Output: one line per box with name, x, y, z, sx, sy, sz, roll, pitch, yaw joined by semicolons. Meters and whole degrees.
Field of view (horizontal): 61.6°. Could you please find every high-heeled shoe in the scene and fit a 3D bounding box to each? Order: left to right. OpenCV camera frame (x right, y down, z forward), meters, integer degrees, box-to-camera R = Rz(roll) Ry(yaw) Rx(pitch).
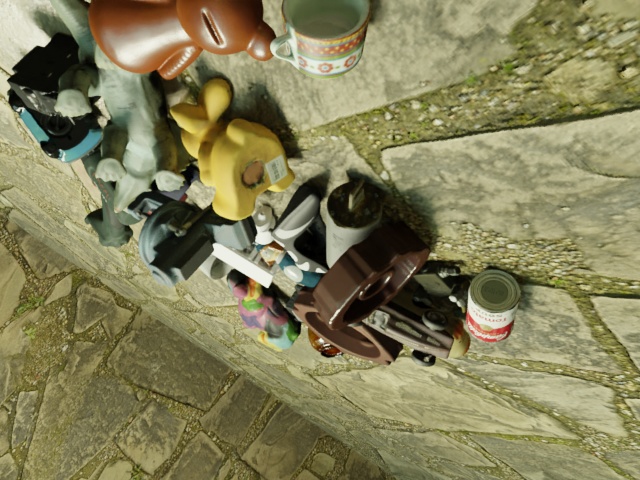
high-heeled shoe;-0.002;-0.003;0.853;0.145;0.086;0.249;31;161;-10

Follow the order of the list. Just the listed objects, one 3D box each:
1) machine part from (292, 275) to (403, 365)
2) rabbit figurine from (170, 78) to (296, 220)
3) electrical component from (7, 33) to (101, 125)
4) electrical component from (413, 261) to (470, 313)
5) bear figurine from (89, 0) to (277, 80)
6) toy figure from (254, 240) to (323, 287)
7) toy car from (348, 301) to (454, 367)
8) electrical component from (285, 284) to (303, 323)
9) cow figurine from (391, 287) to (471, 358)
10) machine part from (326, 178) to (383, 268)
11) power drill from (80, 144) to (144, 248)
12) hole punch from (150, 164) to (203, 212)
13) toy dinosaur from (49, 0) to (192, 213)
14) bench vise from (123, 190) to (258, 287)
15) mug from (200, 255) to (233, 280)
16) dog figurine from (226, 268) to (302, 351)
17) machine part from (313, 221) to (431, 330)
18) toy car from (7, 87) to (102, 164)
machine part;0.062;0.157;1.079;0.201;0.087;0.201;4;143;46
rabbit figurine;-0.140;-0.129;0.730;0.173;0.122;0.162;37;162;41
electrical component;-0.383;-0.240;0.792;0.134;0.115;0.058;21;152;19
electrical component;0.181;0.071;0.812;0.078;0.045;0.102;43;154;-28
bear figurine;-0.131;-0.235;0.533;0.196;0.132;0.120;-5;142;27
toy figure;-0.066;0.032;1.022;0.154;0.064;0.058;33;-167;-9
toy car;0.112;0.127;0.848;0.202;0.053;0.089;28;118;28
electrical component;-0.035;0.153;1.237;0.075;0.048;0.119;19;155;24
cow figurine;0.165;0.129;0.906;0.195;0.085;0.127;32;159;11
machine part;0.046;-0.008;0.776;0.079;0.079;0.243;26;157;13
power drill;-0.430;-0.097;1.083;0.232;0.086;0.207;48;137;17
hole punch;-0.293;-0.113;0.975;0.142;0.092;0.116;41;151;-13
toy dinosaur;-0.261;-0.199;0.712;0.131;0.192;0.404;-9;134;-8
bench vise;-0.231;-0.037;0.892;0.241;0.223;0.128;23;159;28
mug;-0.261;0.027;1.221;0.107;0.081;0.109;29;163;27
dog figurine;-0.137;0.152;1.275;0.192;0.108;0.219;36;157;27
machine part;0.070;0.050;0.746;0.056;0.179;0.179;49;163;21
toy car;-0.477;-0.219;0.970;0.161;0.109;0.103;51;168;-20
